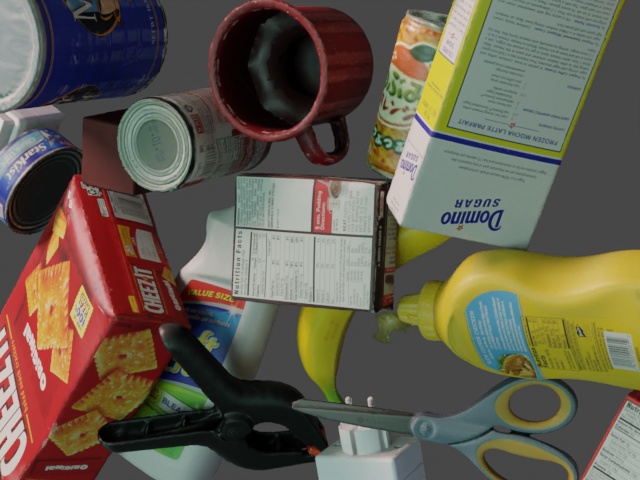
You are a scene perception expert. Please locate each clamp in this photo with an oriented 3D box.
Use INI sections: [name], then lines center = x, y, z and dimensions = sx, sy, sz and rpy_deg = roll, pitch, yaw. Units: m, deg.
[clamp]
center = -0.066, 0.121, 0.781
dimensions = 0.039, 0.171, 0.120
rpy_deg = -102, 31, -48

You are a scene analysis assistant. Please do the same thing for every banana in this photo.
[banana]
center = 0.033, 0.035, 0.766
dimensions = 0.069, 0.037, 0.198
rpy_deg = 29, 119, -3

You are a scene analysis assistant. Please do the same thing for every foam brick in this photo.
[foam brick]
center = -0.138, -0.069, 0.814
dimensions = 0.051, 0.078, 0.053
rpy_deg = 14, 109, 25

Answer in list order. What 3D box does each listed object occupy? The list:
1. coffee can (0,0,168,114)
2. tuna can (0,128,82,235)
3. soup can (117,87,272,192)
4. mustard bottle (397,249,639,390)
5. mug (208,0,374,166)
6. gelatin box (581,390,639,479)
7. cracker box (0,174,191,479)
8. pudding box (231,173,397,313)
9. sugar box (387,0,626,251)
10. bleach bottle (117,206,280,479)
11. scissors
[coffee can]
center = -0.196, -0.152, 0.791
dimensions = 0.103, 0.140, 0.103
rpy_deg = 8, 105, 29
[tuna can]
center = -0.231, -0.048, 0.870
dimensions = 0.034, 0.086, 0.086
rpy_deg = 38, 118, 19
[soup can]
center = -0.088, -0.075, 0.769
dimensions = 0.069, 0.102, 0.068
rpy_deg = 8, 106, 28
[mustard bottle]
center = 0.138, 0.049, 0.684
dimensions = 0.192, 0.058, 0.096
rpy_deg = 1, 134, 31
[mug]
center = -0.011, -0.107, 0.728
dimensions = 0.093, 0.081, 0.117
rpy_deg = -25, 88, 32
[gelatin box]
center = 0.215, 0.148, 0.686
dimensions = 0.073, 0.030, 0.089
rpy_deg = 31, 116, 22
[cracker box]
center = -0.195, 0.080, 0.845
dimensions = 0.214, 0.072, 0.164
rpy_deg = -55, 41, 28
[pudding box]
center = -0.005, 0.001, 0.728
dimensions = 0.114, 0.039, 0.090
rpy_deg = 5, 95, 27
[sugar box]
center = 0.112, -0.086, 0.657
dimensions = 0.093, 0.048, 0.176
rpy_deg = 11, 115, -17
[bleach bottle]
center = -0.089, 0.067, 0.828
dimensions = 0.103, 0.068, 0.251
rpy_deg = 30, 113, 22
[scissors]
center = 0.087, 0.114, 0.735
dimensions = 0.202, 0.016, 0.096
rpy_deg = 22, 104, 8
